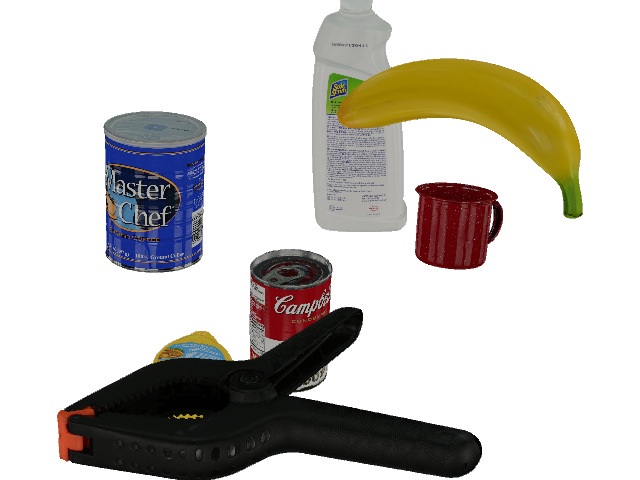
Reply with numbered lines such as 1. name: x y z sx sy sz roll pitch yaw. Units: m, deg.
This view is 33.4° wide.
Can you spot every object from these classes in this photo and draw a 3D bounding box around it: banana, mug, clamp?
1. banana: 0.086 -0.078 0.657 0.198 0.069 0.037 28 6 42
2. mug: 0.161 -0.017 1.221 0.117 0.081 0.093 -7 19 -34
3. clamp: -0.037 0.086 0.587 0.209 0.036 0.165 -3 23 -15

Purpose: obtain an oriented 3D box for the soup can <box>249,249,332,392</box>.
1. soup can: -0.026 0.067 0.895 0.068 0.102 0.068 2 25 -1

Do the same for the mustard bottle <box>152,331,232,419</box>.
1. mustard bottle: -0.154 0.161 1.264 0.096 0.058 0.191 4 25 3

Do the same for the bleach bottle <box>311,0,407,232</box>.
1. bleach bottle: 0.042 -0.131 1.082 0.102 0.251 0.068 0 30 -1

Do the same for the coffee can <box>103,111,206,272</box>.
1. coffee can: -0.170 -0.051 1.099 0.103 0.140 0.103 3 23 -2
